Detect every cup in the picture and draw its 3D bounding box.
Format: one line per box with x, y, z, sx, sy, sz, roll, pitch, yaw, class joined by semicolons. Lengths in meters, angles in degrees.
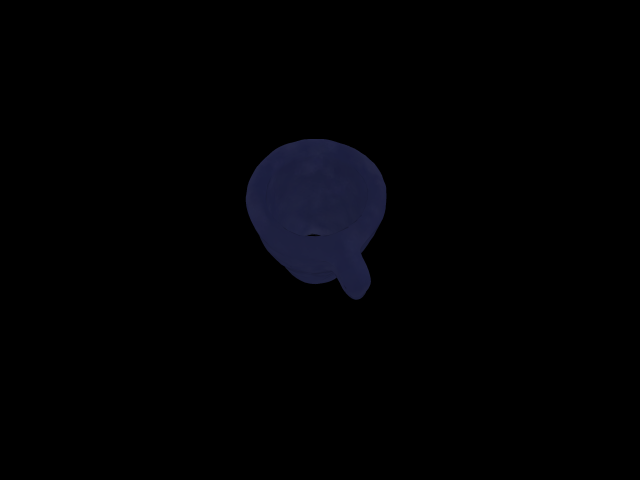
0.004;0.001;0.400;0.092;0.095;0.117;-21;62;-11;cup
